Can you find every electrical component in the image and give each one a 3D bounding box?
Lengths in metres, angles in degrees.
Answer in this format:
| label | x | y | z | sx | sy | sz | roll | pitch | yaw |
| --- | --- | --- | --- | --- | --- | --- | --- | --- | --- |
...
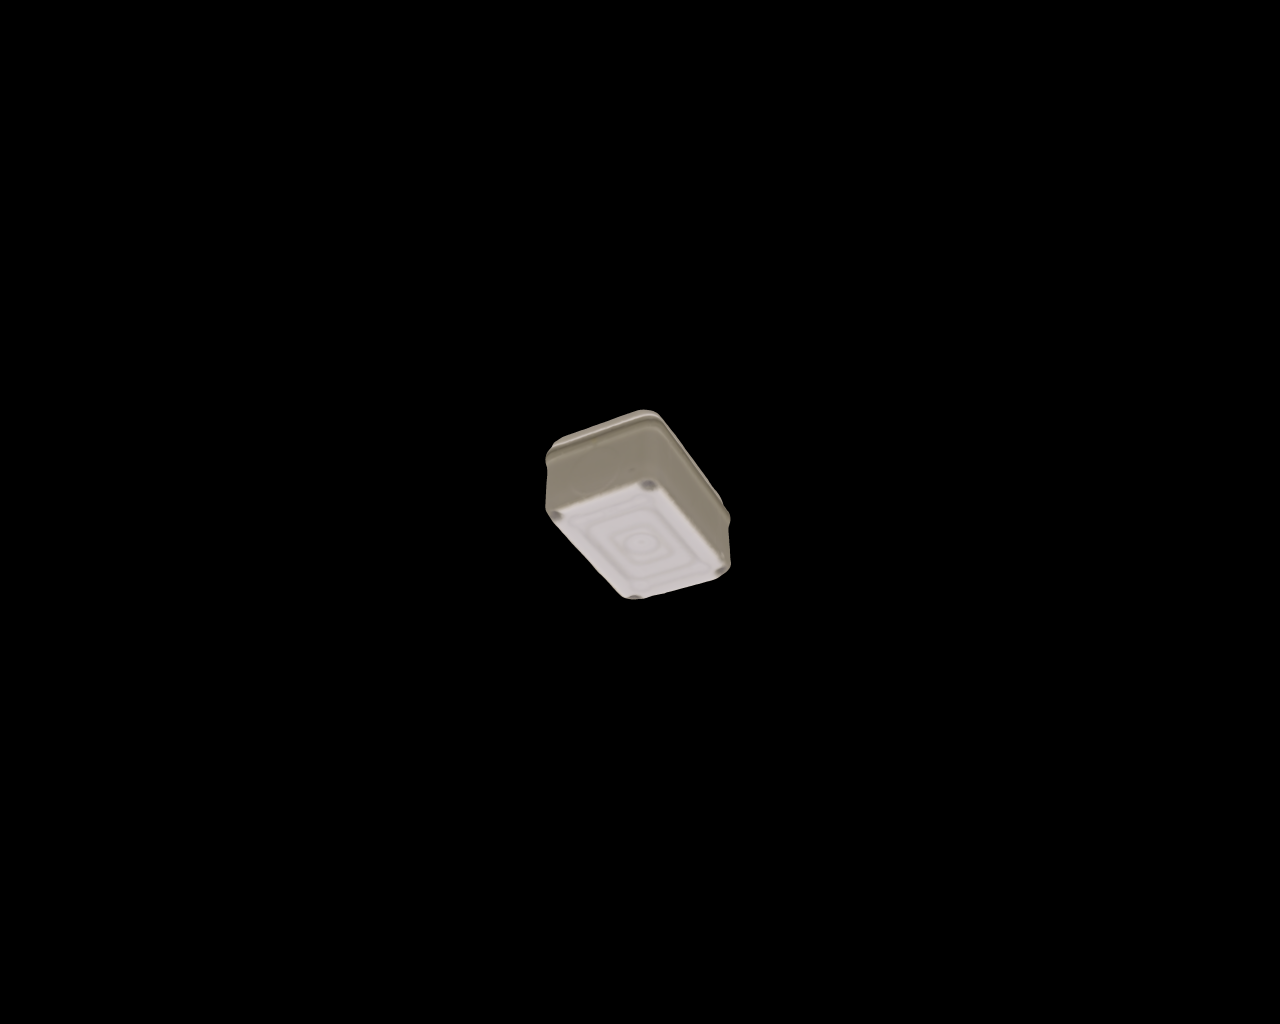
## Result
| label | x | y | z | sx | sy | sz | roll | pitch | yaw |
| --- | --- | --- | --- | --- | --- | --- | --- | --- | --- |
| electrical component | 0.001 | -0.003 | 0.650 | 0.078 | 0.057 | 0.113 | -17 | -41 | 21 |
